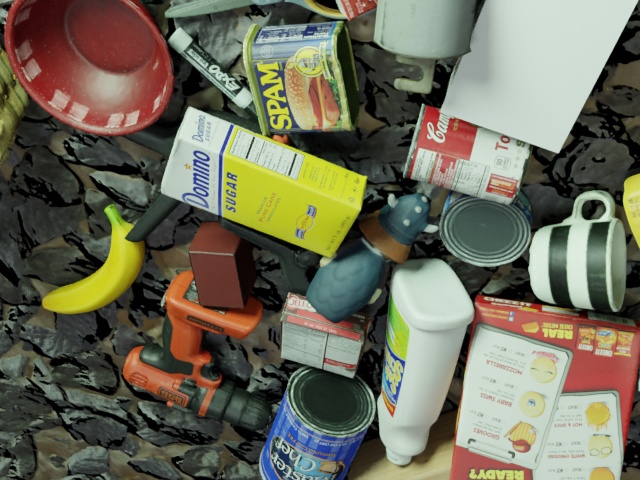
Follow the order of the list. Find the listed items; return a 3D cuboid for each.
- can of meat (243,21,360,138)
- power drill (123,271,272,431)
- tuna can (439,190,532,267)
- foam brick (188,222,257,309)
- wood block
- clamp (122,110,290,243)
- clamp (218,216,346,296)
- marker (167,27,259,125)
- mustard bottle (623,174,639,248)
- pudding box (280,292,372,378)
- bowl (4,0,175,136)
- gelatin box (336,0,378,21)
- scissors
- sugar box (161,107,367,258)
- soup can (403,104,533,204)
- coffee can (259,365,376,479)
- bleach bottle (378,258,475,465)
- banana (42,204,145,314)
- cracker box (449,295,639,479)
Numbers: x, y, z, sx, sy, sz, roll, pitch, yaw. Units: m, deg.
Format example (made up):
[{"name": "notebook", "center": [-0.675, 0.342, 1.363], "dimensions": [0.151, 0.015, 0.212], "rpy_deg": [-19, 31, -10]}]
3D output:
[{"name": "can of meat", "center": [-0.014, -0.142, 0.945], "dimensions": [0.084, 0.057, 0.102], "rpy_deg": [-1, 128, 15]}, {"name": "power drill", "center": [-0.123, 0.132, 1.205], "dimensions": [0.184, 0.057, 0.188], "rpy_deg": [21, 132, -1]}, {"name": "tuna can", "center": [0.158, -0.018, 1.011], "dimensions": [0.086, 0.033, 0.086], "rpy_deg": [9, 131, 10]}, {"name": "foam brick", "center": [-0.101, 0.026, 1.114], "dimensions": [0.051, 0.053, 0.078], "rpy_deg": [4, 129, 13]}, {"name": "wood block", "center": [0.139, 0.262, 1.214], "dimensions": [0.206, 0.090, 0.090], "rpy_deg": [-27, 117, 32]}, {"name": "clamp", "center": [-0.129, -0.070, 1.050], "dimensions": [0.210, 0.036, 0.164], "rpy_deg": [-1, 124, 15]}, {"name": "clamp", "center": [-0.007, 0.001, 1.075], "dimensions": [0.120, 0.039, 0.171], "rpy_deg": [-27, 124, 29]}, {"name": "marker", "center": [-0.090, -0.149, 0.987], "dimensions": [0.121, 0.020, 0.020], "rpy_deg": [41, 128, -18]}, {"name": "mustard bottle", "center": [0.367, -0.034, 0.917], "dimensions": [0.192, 0.058, 0.096], "rpy_deg": [-16, 119, 28]}, {"name": "pudding box", "center": [0.004, 0.102, 1.132], "dimensions": [0.090, 0.039, 0.113], "rpy_deg": [16, 152, 5]}, {"name": "bowl", "center": [-0.201, -0.176, 0.973], "dimensions": [0.162, 0.055, 0.162], "rpy_deg": [9, 131, 10]}, {"name": "gelatin box", "center": [0.036, -0.232, 0.852], "dimensions": [0.073, 0.030, 0.089], "rpy_deg": [-27, 121, 1]}, {"name": "scissors", "center": [-0.043, -0.228, 0.908], "dimensions": [0.202, 0.016, 0.096], "rpy_deg": [6, 128, 12]}, {"name": "sugar box", "center": [-0.053, -0.050, 0.981], "dimensions": [0.176, 0.048, 0.093], "rpy_deg": [19, 144, -7]}, {"name": "soup can", "center": [0.131, -0.075, 0.948], "dimensions": [0.102, 0.068, 0.068], "rpy_deg": [15, 131, 4]}, {"name": "coffee can", "center": [-0.005, 0.222, 1.215], "dimensions": [0.103, 0.102, 0.140], "rpy_deg": [20, 132, 0]}, {"name": "bleach bottle", "center": [0.099, 0.145, 1.109], "dimensions": [0.068, 0.102, 0.251], "rpy_deg": [-5, 127, -13]}, {"name": "banana", "center": [-0.242, 0.036, 1.179], "dimensions": [0.069, 0.037, 0.198], "rpy_deg": [43, 128, 0]}, {"name": "cracker box", "center": [0.220, 0.172, 1.062], "dimensions": [0.164, 0.072, 0.214], "rpy_deg": [8, 97, 10]}]
